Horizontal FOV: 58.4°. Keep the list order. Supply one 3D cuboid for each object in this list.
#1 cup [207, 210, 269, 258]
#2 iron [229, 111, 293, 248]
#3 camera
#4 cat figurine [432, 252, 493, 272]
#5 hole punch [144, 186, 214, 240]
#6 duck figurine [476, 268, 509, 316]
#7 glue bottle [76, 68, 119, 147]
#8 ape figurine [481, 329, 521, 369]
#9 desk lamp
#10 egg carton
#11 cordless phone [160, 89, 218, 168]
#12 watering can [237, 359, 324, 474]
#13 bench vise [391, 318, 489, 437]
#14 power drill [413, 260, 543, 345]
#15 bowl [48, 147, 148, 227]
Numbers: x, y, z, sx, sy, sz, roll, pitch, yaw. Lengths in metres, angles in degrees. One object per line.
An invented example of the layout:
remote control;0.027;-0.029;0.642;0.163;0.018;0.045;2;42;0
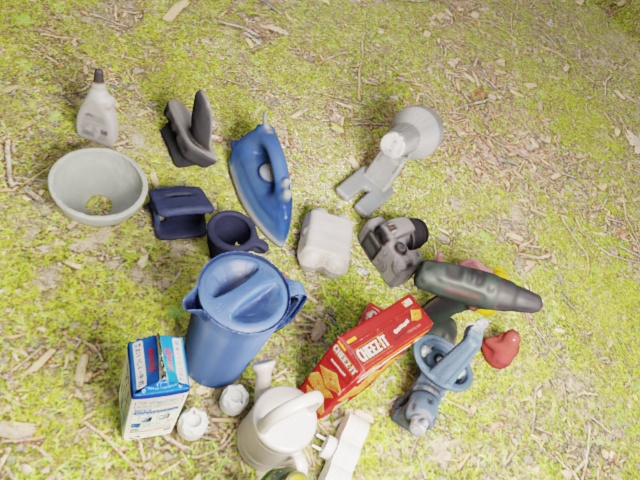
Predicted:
cup;-0.157;0.011;1.059;0.118;0.095;0.092;23;50;-7
iron;-0.096;-0.128;1.156;0.119;0.141;0.258;-7;59;-27
camera;0.175;0.005;1.204;0.137;0.100;0.143;-17;64;-32
cat figurine;0.290;0.066;1.198;0.128;0.117;0.067;28;50;-2
hole punch;-0.264;-0.064;1.070;0.109;0.091;0.101;-8;59;-28
duck figurine;0.369;0.105;1.225;0.077;0.086;0.104;27;50;-3
glue bottle;-0.420;-0.256;1.088;0.078;0.173;0.037;20;50;-8
ape figurine;0.369;0.210;1.144;0.078;0.092;0.076;24;50;-5
desk lamp;0.160;-0.181;1.259;0.118;0.213;0.204;41;50;9
egg carton;0.011;0.004;1.153;0.107;0.069;0.150;17;51;-12
cordless phone;-0.252;-0.247;1.147;0.094;0.185;0.147;-18;64;-32
watering can;-0.060;0.264;0.851;0.172;0.194;0.101;44;51;12
bench vise;0.218;0.235;0.976;0.121;0.219;0.207;18;51;-10
power drill;0.268;0.124;1.087;0.230;0.208;0.075;22;50;-7
bowl;-0.400;-0.083;1.035;0.168;0.074;0.167;12;52;-15
